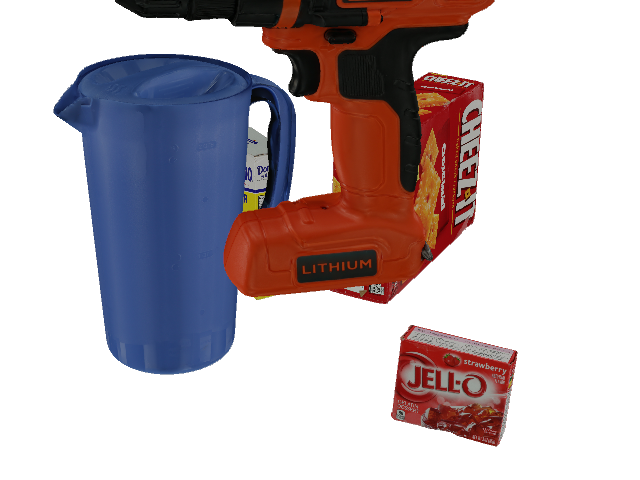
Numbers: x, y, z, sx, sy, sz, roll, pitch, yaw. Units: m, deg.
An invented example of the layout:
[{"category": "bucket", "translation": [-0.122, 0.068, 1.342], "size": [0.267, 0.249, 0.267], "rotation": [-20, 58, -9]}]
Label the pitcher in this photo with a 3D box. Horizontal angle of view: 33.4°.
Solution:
[{"category": "pitcher", "translation": [-0.112, -0.021, 0.856], "size": [0.149, 0.243, 0.144], "rotation": [11, 27, 18]}]

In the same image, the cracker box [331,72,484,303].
[{"category": "cracker box", "translation": [0.089, -0.056, 1.045], "size": [0.072, 0.164, 0.213], "rotation": [15, 29, 26]}]

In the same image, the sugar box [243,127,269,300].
[{"category": "sugar box", "translation": [-0.076, -0.031, 1.216], "size": [0.048, 0.176, 0.093], "rotation": [-15, 28, -25]}]

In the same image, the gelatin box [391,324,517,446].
[{"category": "gelatin box", "translation": [0.103, 0.113, 0.831], "size": [0.089, 0.073, 0.030], "rotation": [13, 23, 18]}]

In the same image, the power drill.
[{"category": "power drill", "translation": [-0.008, -0.065, 0.514], "size": [0.184, 0.188, 0.057], "rotation": [-4, 33, -13]}]
